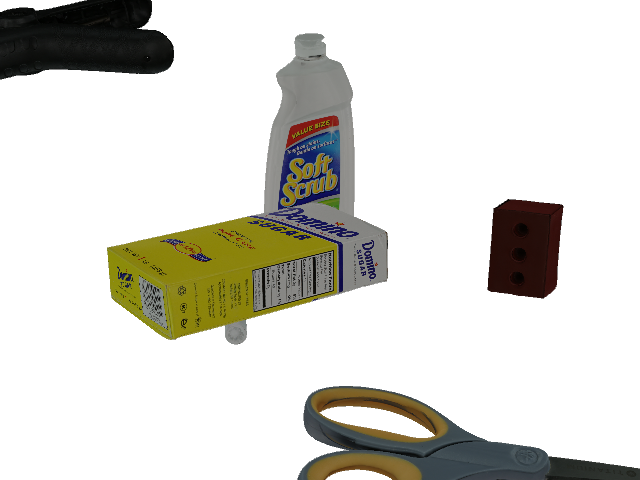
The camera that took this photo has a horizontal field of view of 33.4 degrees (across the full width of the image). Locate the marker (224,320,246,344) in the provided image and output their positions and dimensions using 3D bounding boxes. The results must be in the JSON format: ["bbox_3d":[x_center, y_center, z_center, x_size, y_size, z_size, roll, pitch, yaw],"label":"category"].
[{"bbox_3d":[-0.077,0.061,0.964,0.020,0.020,0.121,0,19,-5],"label":"marker"}]

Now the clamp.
[{"bbox_3d":[-0.174,-0.124,0.646,0.171,0.039,0.120,-3,21,-5],"label":"clamp"}]

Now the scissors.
[{"bbox_3d":[0.077,0.109,0.468,0.202,0.016,0.096,14,32,23],"label":"scissors"}]

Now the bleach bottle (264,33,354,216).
[{"bbox_3d":[-0.016,-0.087,1.102,0.102,0.251,0.068,-1,26,2],"label":"bleach bottle"}]

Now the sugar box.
[{"bbox_3d":[-0.049,0.016,0.747,0.175,0.048,0.093,-17,25,-31],"label":"sugar box"}]

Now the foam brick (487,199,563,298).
[{"bbox_3d":[0.182,0.007,0.946,0.053,0.078,0.051,7,16,24],"label":"foam brick"}]
